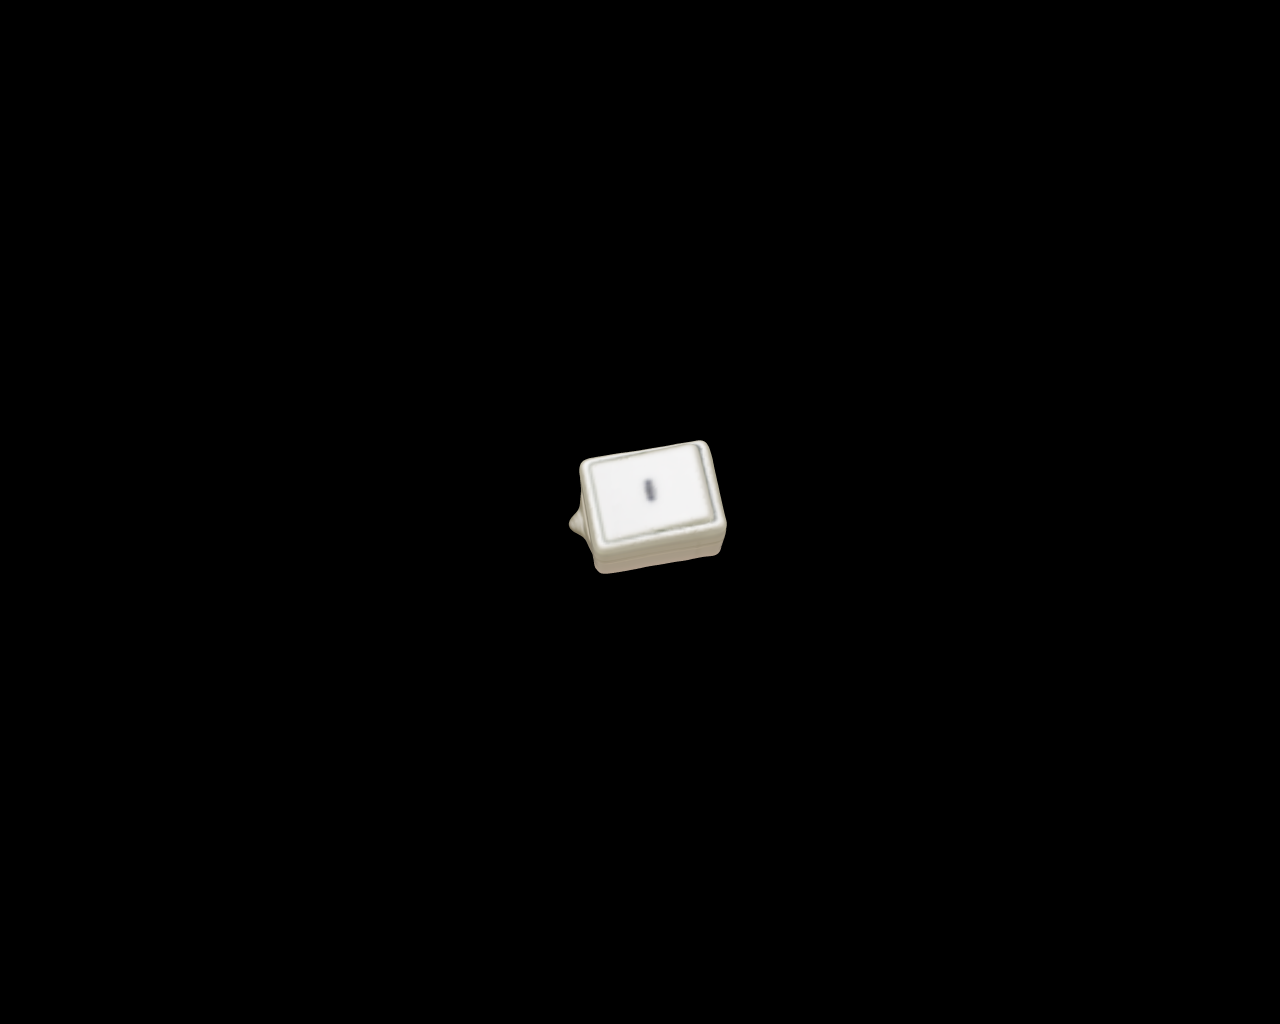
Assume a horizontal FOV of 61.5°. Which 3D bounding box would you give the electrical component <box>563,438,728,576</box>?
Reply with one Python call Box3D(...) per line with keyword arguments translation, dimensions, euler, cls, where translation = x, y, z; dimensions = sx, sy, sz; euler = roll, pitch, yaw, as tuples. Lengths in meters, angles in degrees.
Box3D(translation=(0.001, -0.003, 0.650), dimensions=(0.096, 0.062, 0.061), euler=(-10, -19, -3), cls="electrical component")
